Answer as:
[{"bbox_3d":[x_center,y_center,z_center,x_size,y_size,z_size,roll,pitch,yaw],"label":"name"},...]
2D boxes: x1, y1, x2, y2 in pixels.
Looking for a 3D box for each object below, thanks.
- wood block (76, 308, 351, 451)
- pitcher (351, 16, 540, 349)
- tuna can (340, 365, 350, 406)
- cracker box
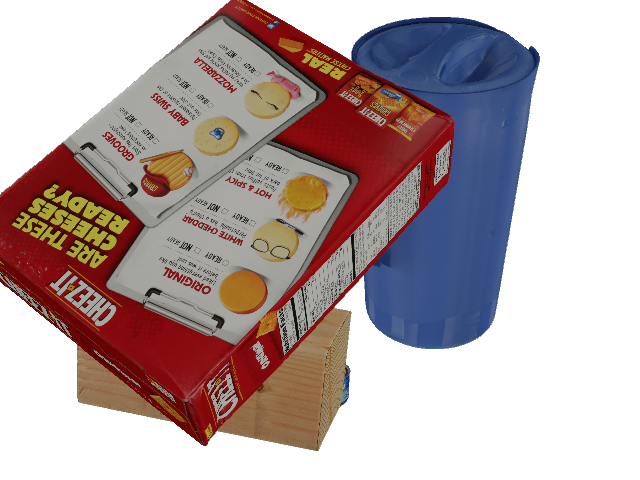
[{"bbox_3d":[-0.088,0.096,0.882,0.206,0.091,0.090,10,22,12],"label":"wood block"},{"bbox_3d":[0.080,-0.036,0.817,0.149,0.243,0.145,6,34,11],"label":"pitcher"},{"bbox_3d":[-0.011,0.153,1.150,0.086,0.034,0.086,1,14,0],"label":"tuna can"},{"bbox_3d":[-0.054,-0.020,0.589,0.164,0.213,0.072,34,-24,23],"label":"cracker box"}]
